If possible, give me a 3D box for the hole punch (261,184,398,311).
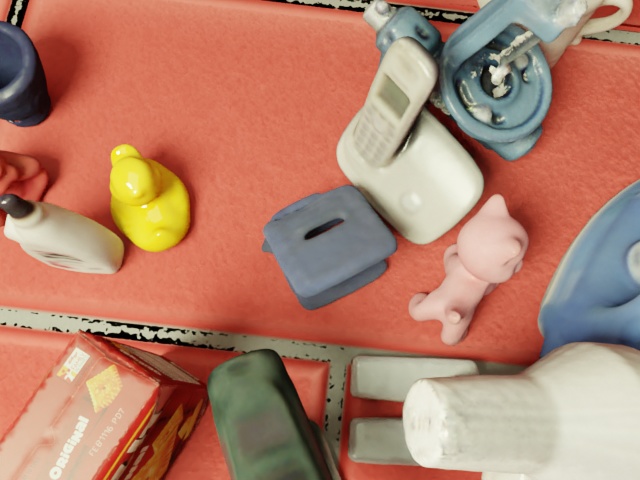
[{"bbox_3d":[0.005,0.002,0.541,0.109,0.091,0.101,-27,77,-9],"label":"hole punch"}]

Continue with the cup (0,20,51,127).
[{"bbox_3d":[-0.320,-0.145,0.565,0.118,0.095,0.091,-37,79,-11],"label":"cup"}]

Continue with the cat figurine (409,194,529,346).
[{"bbox_3d":[0.144,0.028,0.526,0.067,0.118,0.128,32,76,7],"label":"cat figurine"}]

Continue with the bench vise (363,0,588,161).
[{"bbox_3d":[0.132,-0.167,0.526,0.207,0.220,0.121,16,75,2],"label":"bench vise"}]

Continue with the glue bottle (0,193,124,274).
[{"bbox_3d":[-0.229,-0.007,0.491,0.078,0.173,0.037,3,74,-1],"label":"glue bottle"}]

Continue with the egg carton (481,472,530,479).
[{"bbox_3d":[0.222,0.220,0.502,0.150,0.069,0.107,-21,77,-8],"label":"egg carton"}]

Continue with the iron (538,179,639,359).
[{"bbox_3d":[0.306,0.018,0.524,0.118,0.141,0.258,28,75,5],"label":"iron"}]

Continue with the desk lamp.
[{"bbox_3d":[0.131,0.141,0.445,0.203,0.213,0.118,2,74,-2],"label":"desk lamp"}]

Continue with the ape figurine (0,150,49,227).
[{"bbox_3d":[-0.304,-0.056,0.543,0.078,0.092,0.076,-35,79,-11],"label":"ape figurine"}]

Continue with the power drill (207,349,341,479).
[{"bbox_3d":[-0.015,0.197,0.426,0.075,0.208,0.229,-23,77,-8],"label":"power drill"}]

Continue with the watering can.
[{"bbox_3d":[0.224,-0.255,0.568,0.173,0.194,0.101,-4,75,-3],"label":"watering can"}]

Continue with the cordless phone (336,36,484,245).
[{"bbox_3d":[0.090,-0.086,0.520,0.094,0.185,0.147,-42,80,-12],"label":"cordless phone"}]

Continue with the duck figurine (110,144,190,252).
[{"bbox_3d":[-0.169,-0.043,0.548,0.077,0.086,0.104,-24,77,-8],"label":"duck figurine"}]
